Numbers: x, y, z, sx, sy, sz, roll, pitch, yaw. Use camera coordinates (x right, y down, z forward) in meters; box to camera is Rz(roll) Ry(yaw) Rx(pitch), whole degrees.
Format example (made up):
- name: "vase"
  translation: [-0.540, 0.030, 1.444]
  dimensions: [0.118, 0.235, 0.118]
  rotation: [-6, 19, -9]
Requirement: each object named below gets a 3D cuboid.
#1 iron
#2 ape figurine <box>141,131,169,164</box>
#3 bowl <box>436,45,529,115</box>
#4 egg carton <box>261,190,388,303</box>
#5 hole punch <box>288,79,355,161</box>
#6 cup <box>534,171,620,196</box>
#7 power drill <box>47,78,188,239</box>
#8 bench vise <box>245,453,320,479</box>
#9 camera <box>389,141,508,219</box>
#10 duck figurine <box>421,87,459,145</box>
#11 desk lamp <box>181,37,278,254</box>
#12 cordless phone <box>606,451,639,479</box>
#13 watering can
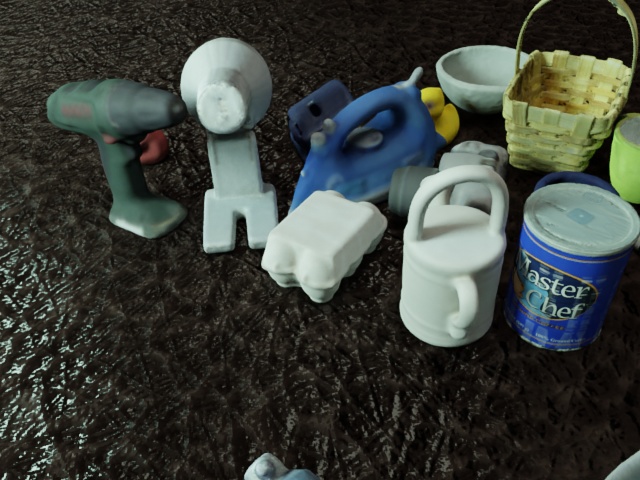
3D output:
- name: "iron"
  translation: [0.056, -0.133, 0.777]
  dimensions: [0.259, 0.142, 0.118]
  rotation: [-31, 48, -27]
- name: "ape figurine"
  translation: [-0.277, -0.164, 0.879]
  dimensions: [0.076, 0.092, 0.078]
  rotation: [7, 42, 13]
- name: "bowl"
  translation: [0.275, -0.257, 0.952]
  dimensions: [0.167, 0.075, 0.167]
  rotation: [-2, 41, 2]
- name: "egg carton"
  translation: [0.006, 0.002, 0.681]
  dimensions: [0.107, 0.069, 0.150]
  rotation: [21, 47, 26]
- name: "hole punch"
  translation: [0.002, -0.184, 0.879]
  dimensions: [0.101, 0.091, 0.108]
  rotation: [-14, 42, -11]
- name: "cup"
  translation: [0.292, -0.010, 0.652]
  dimensions: [0.092, 0.095, 0.117]
  rotation: [-13, 42, -10]
- name: "power drill"
  translation: [-0.238, -0.108, 0.723]
  dimensions: [0.228, 0.209, 0.076]
  rotation: [19, 46, 25]
- name: "bench vise"
  translation: [0.022, 0.198, 0.341]
  dimensions: [0.206, 0.220, 0.122]
  rotation: [15, 45, 21]
- name: "camera"
  translation: [0.163, -0.072, 0.730]
  dimensions: [0.136, 0.101, 0.143]
  rotation: [10, 43, 16]
- name: "duck figurine"
  translation: [0.171, -0.193, 0.879]
  dimensions: [0.105, 0.086, 0.077]
  rotation: [-29, 47, -26]
- name: "desk lamp"
  translation: [-0.110, -0.128, 0.730]
  dimensions: [0.118, 0.214, 0.203]
  rotation: [-8, 41, -4]
- name: "cordless phone"
  translation: [0.174, 0.180, 0.376]
  dimensions: [0.147, 0.185, 0.094]
  rotation: [-11, 41, -8]
- name: "watering can"
  translation: [0.130, 0.003, 0.575]
  dimensions: [0.101, 0.194, 0.172]
  rotation: [-18, 43, -15]
